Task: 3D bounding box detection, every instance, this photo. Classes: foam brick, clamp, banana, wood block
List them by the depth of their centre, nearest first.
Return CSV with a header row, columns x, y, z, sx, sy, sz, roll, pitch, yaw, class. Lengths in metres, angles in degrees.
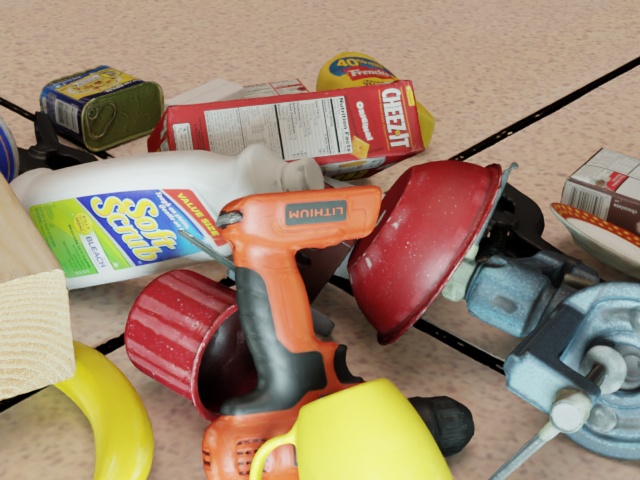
x,y,z,sx,sy,sz,roll,pitch,yaw,class
-0.152,0.116,0.714,0.069,0.037,0.198,-10,34,-18,banana
-0.250,0.017,0.751,0.090,0.091,0.206,-15,35,-25,wood block
-0.005,0.001,0.834,0.053,0.078,0.051,32,43,-2,foam brick
0.163,-0.001,0.919,0.164,0.036,0.210,9,31,0,clamp
-0.262,-0.079,1.024,0.172,0.039,0.120,26,39,22,clamp

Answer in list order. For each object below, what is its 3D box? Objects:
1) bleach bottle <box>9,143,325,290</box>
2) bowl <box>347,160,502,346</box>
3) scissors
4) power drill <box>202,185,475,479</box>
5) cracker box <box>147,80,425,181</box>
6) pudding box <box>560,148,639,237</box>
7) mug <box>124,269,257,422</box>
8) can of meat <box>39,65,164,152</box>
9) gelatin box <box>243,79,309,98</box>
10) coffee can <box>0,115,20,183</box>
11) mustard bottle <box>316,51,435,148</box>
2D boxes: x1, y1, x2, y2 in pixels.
x,y,z,sx,sy,sz,roll,pitch,yaw,class
-0.116,-0.028,0.806,0.251,0.102,0.068,-12,20,27,bleach bottle
0.067,-0.003,0.795,0.055,0.162,0.162,32,33,-6,bowl
-0.038,0.034,0.759,0.096,0.016,0.201,30,-5,10,scissors
0.010,0.061,0.686,0.184,0.187,0.057,-4,-4,-22,power drill
-0.037,-0.085,0.943,0.213,0.072,0.164,-9,-2,-15,cracker box
0.293,-0.041,0.990,0.114,0.039,0.089,24,35,27,pudding box
-0.074,0.070,0.754,0.082,0.093,0.117,22,15,37,mug
-0.227,-0.140,1.106,0.084,0.057,0.101,26,38,37,can of meat
-0.043,-0.139,1.140,0.073,0.030,0.089,-12,35,-18,gelatin box
-0.346,-0.057,0.922,0.103,0.103,0.140,17,35,23,coffee can
0.048,-0.156,1.143,0.096,0.058,0.192,2,30,-18,mustard bottle
